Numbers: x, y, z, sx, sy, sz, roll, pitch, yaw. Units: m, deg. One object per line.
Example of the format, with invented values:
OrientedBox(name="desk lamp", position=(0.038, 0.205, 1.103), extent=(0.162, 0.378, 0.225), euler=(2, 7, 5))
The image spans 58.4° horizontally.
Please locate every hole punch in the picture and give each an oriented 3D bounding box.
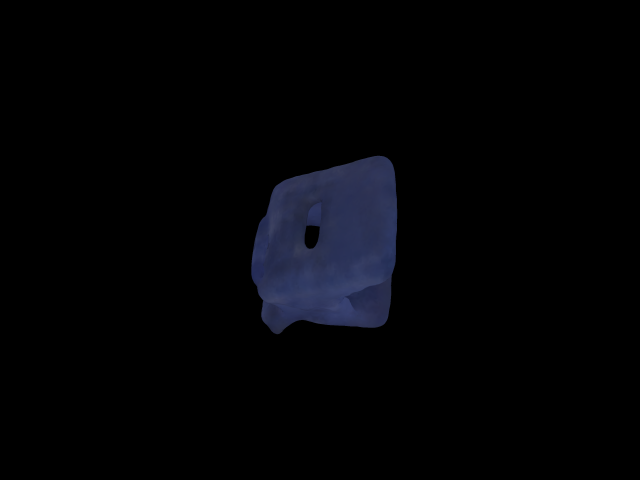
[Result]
OrientedBox(name="hole punch", position=(0.004, 0.001, 0.400), extent=(0.101, 0.091, 0.108), euler=(3, 56, 2))
